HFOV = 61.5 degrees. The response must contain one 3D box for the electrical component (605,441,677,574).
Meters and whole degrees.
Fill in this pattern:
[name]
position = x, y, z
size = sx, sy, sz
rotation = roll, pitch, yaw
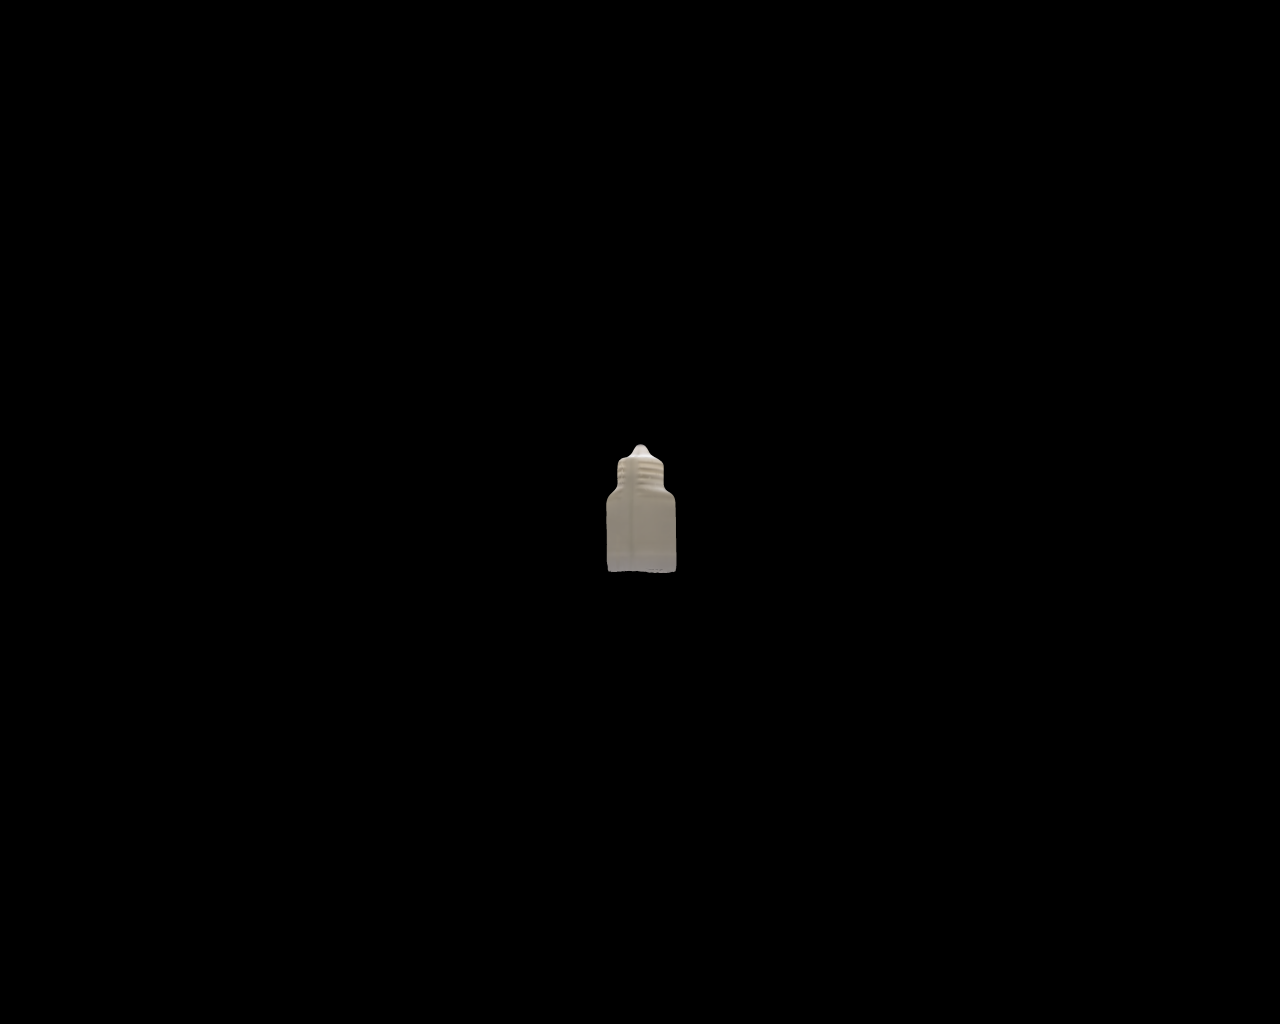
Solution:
[electrical component]
position = 0.001, -0.003, 0.650
size = 0.043, 0.081, 0.043
rotation = 0, -3, 0
